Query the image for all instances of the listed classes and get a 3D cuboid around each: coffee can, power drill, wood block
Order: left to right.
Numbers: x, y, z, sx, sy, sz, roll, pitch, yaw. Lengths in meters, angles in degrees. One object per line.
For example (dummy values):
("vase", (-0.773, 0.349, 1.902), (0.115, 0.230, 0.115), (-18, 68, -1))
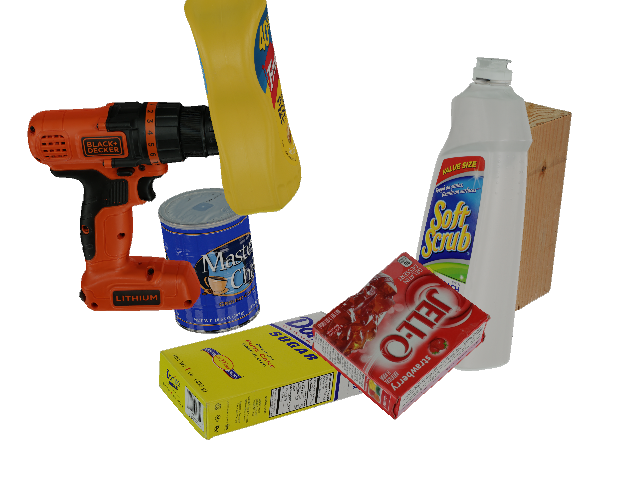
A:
("power drill", (-0.149, -0.031, 0.926), (0.184, 0.188, 0.057), (-1, 27, 3))
("coffee can", (-0.128, 0.023, 1.244), (0.103, 0.140, 0.103), (-4, 25, 2))
("wood block", (0.199, -0.039, 1.146), (0.090, 0.206, 0.090), (20, 28, 37))

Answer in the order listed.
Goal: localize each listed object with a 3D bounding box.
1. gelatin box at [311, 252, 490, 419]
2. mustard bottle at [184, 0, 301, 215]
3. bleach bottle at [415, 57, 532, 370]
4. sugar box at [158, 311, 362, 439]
("gelatin box", (0.050, 0.057, 0.670), (0.089, 0.030, 0.073), (-37, 60, -27))
("mustard bottle", (-0.057, -0.121, 0.751), (0.058, 0.191, 0.096), (-6, 29, 8))
("bleach bottle", (0.124, -0.025, 0.886), (0.067, 0.251, 0.103), (-4, 16, -31))
("sugar box", (-0.047, 0.117, 0.964), (0.175, 0.048, 0.093), (-15, 33, -30))
